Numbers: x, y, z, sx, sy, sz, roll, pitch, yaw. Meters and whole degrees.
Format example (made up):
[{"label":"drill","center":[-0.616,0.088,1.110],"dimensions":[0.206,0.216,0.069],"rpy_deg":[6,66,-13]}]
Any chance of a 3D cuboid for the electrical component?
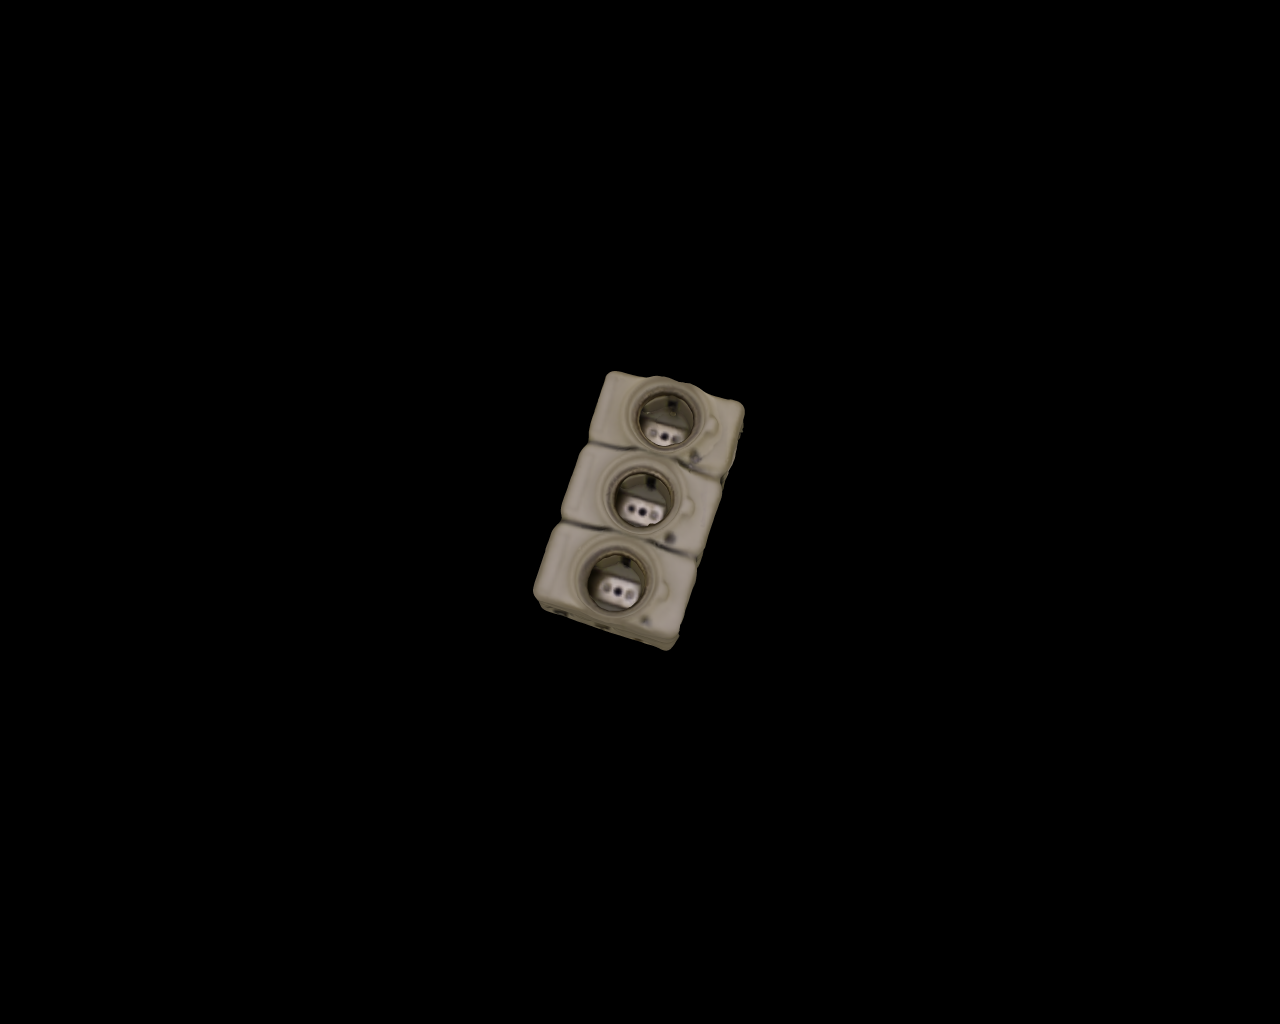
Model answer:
[{"label":"electrical component","center":[0.001,-0.003,0.650],"dimensions":[0.089,0.150,0.061],"rpy_deg":[17,-15,5]}]
